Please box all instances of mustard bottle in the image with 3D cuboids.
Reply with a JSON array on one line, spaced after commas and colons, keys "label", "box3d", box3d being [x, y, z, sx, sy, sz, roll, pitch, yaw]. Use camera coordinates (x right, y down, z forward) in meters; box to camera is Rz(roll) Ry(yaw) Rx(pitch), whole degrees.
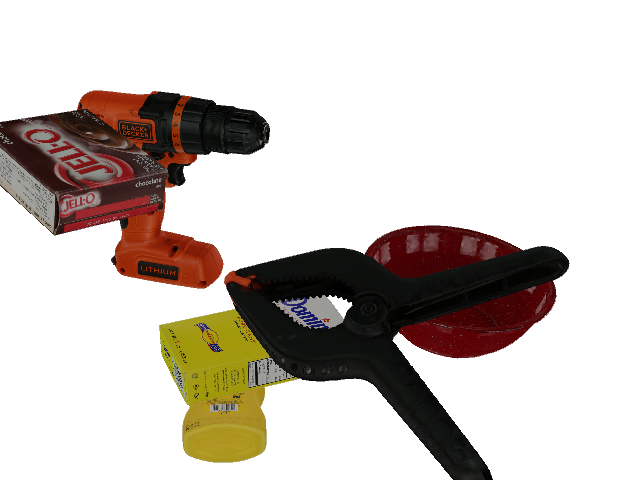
[{"label": "mustard bottle", "box3d": [-0.115, 0.188, 1.292, 0.096, 0.058, 0.191, -3, 27, -3]}]

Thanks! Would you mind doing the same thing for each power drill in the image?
[{"label": "power drill", "box3d": [-0.134, -0.049, 1.007, 0.184, 0.188, 0.057, 9, 30, 16]}]

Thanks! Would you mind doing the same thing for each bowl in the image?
[{"label": "bowl", "box3d": [0.112, 0.050, 0.895, 0.162, 0.055, 0.162, 5, 30, -3]}]

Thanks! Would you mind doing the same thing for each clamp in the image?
[{"label": "clamp", "box3d": [0.041, 0.046, 0.660, 0.210, 0.164, 0.036, 19, -32, 26]}]

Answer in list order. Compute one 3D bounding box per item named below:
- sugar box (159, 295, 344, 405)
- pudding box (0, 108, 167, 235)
[{"label": "sugar box", "box3d": [-0.062, 0.103, 1.057, 0.176, 0.048, 0.093, -14, 32, -18]}, {"label": "pudding box", "box3d": [-0.177, -0.051, 0.760, 0.089, 0.039, 0.114, -16, 37, -41]}]
